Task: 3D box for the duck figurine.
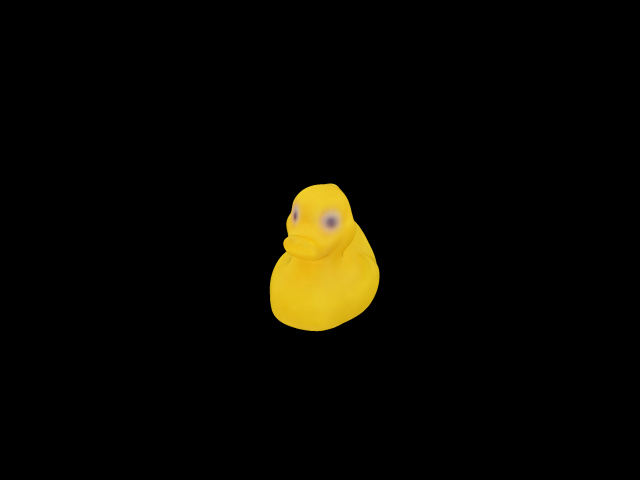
[{"bbox_3d":[0.004,0.001,0.400,0.077,0.086,0.105,11,29,21],"label":"duck figurine"}]
